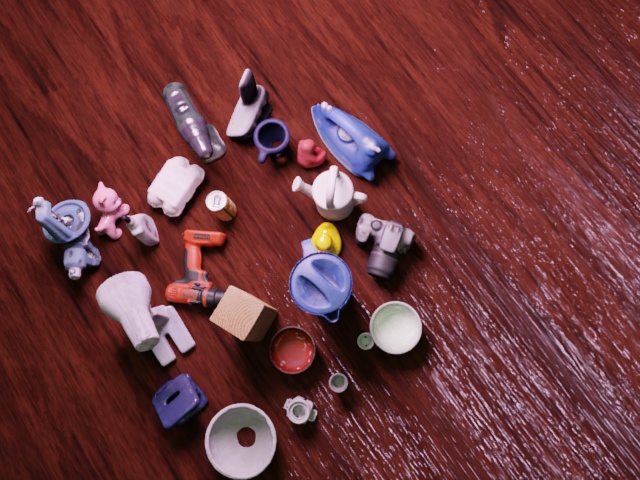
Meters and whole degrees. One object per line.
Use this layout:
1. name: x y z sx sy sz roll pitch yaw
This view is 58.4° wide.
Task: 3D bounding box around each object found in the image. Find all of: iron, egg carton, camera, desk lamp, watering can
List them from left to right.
1. desk lamp: -0.404 0.185 1.332 0.118 0.213 0.203 -35 79 -2
2. egg carton: -0.368 -0.137 1.462 0.107 0.069 0.150 30 83 9
3. watering can: 0.023 -0.113 1.364 0.173 0.194 0.101 -12 79 2
4. iron: 0.065 -0.271 1.416 0.258 0.141 0.119 43 86 10
5. camera: 0.145 0.020 1.378 0.143 0.101 0.137 19 82 8

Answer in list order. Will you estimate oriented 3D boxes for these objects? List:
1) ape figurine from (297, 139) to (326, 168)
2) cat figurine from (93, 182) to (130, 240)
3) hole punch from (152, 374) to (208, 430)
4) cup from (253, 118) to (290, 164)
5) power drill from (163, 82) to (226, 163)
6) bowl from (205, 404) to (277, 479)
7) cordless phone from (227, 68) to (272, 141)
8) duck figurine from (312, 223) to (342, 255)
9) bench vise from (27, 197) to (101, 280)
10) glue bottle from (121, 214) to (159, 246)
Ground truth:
1. ape figurine: -0.027 -0.224 1.440 0.076 0.092 0.077 -36 79 -2
2. cat figurine: -0.537 -0.075 1.439 0.067 0.118 0.128 12 81 7
3. hole punch: -0.339 0.381 1.354 0.109 0.091 0.101 -41 79 -3
4. cup: -0.120 -0.237 1.448 0.091 0.095 0.118 22 82 8
5. power drill: -0.301 -0.268 1.410 0.075 0.208 0.229 -31 79 -1
6. bowl: -0.178 0.464 1.335 0.167 0.075 0.167 -1 80 4
7. cordless phone: -0.190 -0.336 1.425 0.094 0.185 0.148 17 81 8
8. duck figurine: 0.013 0.005 1.398 0.077 0.086 0.104 5 80 6
9. bench vise: -0.605 -0.018 1.382 0.121 0.220 0.207 -31 79 -1
10. glue bottle: -0.444 -0.035 1.396 0.037 0.173 0.078 -24 78 0
